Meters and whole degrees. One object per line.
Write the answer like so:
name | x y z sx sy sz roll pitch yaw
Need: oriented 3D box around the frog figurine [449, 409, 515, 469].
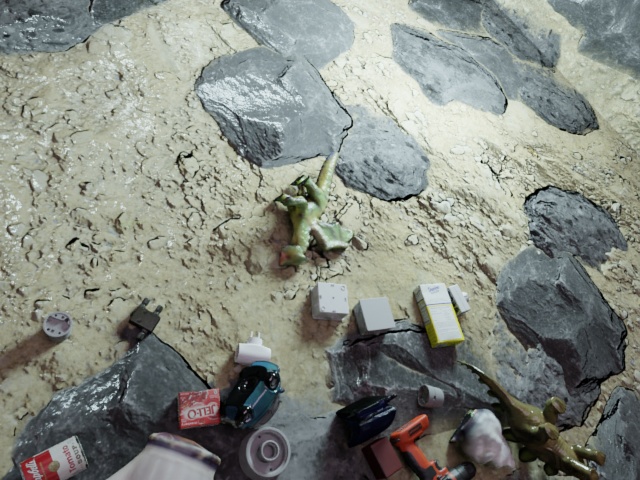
frog figurine | 0.426 0.511 1.291 0.161 0.120 0.139 39 33 15

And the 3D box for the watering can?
watering can | -0.335 0.475 0.975 0.346 0.102 0.230 26 53 -9

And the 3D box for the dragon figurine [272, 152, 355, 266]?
dragon figurine | 0.005 -0.075 1.492 0.241 0.121 0.417 53 54 -10
